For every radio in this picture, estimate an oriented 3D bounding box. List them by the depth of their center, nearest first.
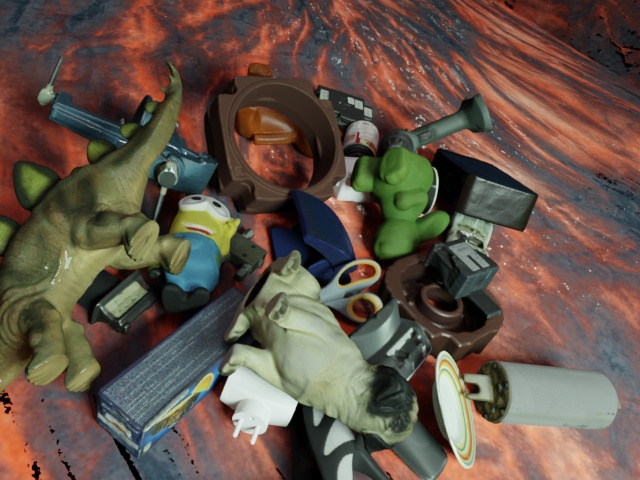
[{"bbox_3d":[0.286,-0.099,0.985,0.131,0.073,0.230,14,19,-10],"label":"radio"}]

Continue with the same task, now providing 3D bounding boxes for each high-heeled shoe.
[{"bbox_3d":[-0.023,0.244,0.486,0.145,0.086,0.249,36,35,19],"label":"high-heeled shoe"}]

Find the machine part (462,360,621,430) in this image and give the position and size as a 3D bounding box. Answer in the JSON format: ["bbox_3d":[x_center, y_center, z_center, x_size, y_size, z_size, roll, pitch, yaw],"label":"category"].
[{"bbox_3d":[0.290,0.201,0.692,0.243,0.079,0.079,10,40,-18],"label":"machine part"}]

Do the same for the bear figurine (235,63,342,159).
[{"bbox_3d":[-0.049,-0.212,0.961,0.196,0.131,0.120,16,58,-1],"label":"bear figurine"}]

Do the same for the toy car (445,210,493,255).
[{"bbox_3d":[0.250,0.003,0.914,0.073,0.056,0.202,26,39,3],"label":"toy car"}]

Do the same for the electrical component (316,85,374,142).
[{"bbox_3d":[0.046,-0.254,1.108,0.134,0.058,0.115,17,41,-8],"label":"electrical component"}]

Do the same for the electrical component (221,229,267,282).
[{"bbox_3d":[-0.106,0.018,0.745,0.063,0.021,0.094,30,38,7],"label":"electrical component"}]

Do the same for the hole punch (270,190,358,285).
[{"bbox_3d":[-0.002,-0.002,0.773,0.116,0.092,0.142,8,37,-24],"label":"hole punch"}]

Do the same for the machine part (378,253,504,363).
[{"bbox_3d":[0.168,0.095,0.770,0.179,0.056,0.179,13,39,-11],"label":"machine part"}]

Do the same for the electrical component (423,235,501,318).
[{"bbox_3d":[0.211,0.051,0.758,0.075,0.047,0.119,-10,46,-32],"label":"electrical component"}]

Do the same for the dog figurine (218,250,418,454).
[{"bbox_3d":[0.008,0.114,0.560,0.190,0.121,0.172,35,28,-15],"label":"dog figurine"}]

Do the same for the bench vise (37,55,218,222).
[{"bbox_3d":[-0.272,-0.140,0.751,0.240,0.129,0.224,24,27,-27],"label":"bench vise"}]

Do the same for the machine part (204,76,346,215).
[{"bbox_3d":[-0.067,-0.146,0.832,0.201,0.087,0.201,-5,78,-30],"label":"machine part"}]

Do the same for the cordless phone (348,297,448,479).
[{"bbox_3d":[0.100,0.176,0.641,0.184,0.088,0.146,48,41,11],"label":"cordless phone"}]

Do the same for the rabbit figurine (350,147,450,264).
[{"bbox_3d":[0.124,-0.042,0.863,0.159,0.121,0.170,16,76,-43],"label":"rabbit figurine"}]

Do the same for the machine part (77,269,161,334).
[{"bbox_3d":[-0.260,0.050,0.621,0.139,0.039,0.084,29,46,4],"label":"machine part"}]

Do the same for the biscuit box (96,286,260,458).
[{"bbox_3d":[-0.136,0.130,0.572,0.063,0.059,0.203,34,40,15],"label":"biscuit box"}]

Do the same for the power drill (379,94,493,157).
[{"bbox_3d":[0.208,-0.195,1.000,0.086,0.207,0.232,62,5,-9],"label":"power drill"}]

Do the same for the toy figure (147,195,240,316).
[{"bbox_3d":[-0.161,0.016,0.666,0.082,0.089,0.180,36,33,-30],"label":"toy figure"}]

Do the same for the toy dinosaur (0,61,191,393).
[{"bbox_3d":[-0.245,-0.014,0.560,0.199,0.105,0.471,24,63,17],"label":"toy dinosaur"}]
